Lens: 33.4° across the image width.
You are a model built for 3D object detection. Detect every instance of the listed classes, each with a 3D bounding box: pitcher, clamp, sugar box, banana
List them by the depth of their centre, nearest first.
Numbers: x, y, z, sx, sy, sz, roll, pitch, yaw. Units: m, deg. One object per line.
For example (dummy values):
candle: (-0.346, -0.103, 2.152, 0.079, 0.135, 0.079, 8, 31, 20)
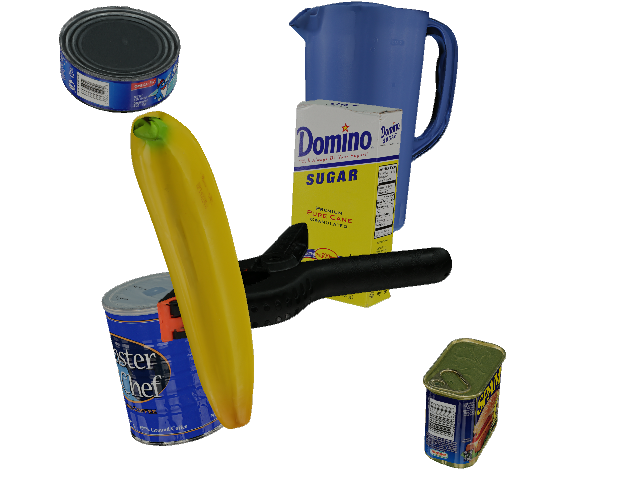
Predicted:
banana: (-0.067, 0.008, 0.556, 0.037, 0.198, 0.069, -6, 35, 12)
clamp: (-0.020, 0.029, 0.755, 0.165, 0.036, 0.209, 7, 19, 40)
sugar box: (0.020, -0.035, 0.967, 0.093, 0.176, 0.048, 11, 18, 34)
pitcher: (0.054, -0.132, 1.151, 0.149, 0.243, 0.144, 7, 11, 26)

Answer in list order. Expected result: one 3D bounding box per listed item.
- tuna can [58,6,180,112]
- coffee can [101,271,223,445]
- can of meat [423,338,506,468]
tuna can: (-0.146, -0.131, 0.775, 0.086, 0.086, 0.034, 0, -43, -12)
coffee can: (-0.147, 0.112, 1.034, 0.103, 0.140, 0.103, -8, 16, 2)
can of meat: (0.137, 0.155, 1.020, 0.058, 0.084, 0.101, 12, 27, 24)
